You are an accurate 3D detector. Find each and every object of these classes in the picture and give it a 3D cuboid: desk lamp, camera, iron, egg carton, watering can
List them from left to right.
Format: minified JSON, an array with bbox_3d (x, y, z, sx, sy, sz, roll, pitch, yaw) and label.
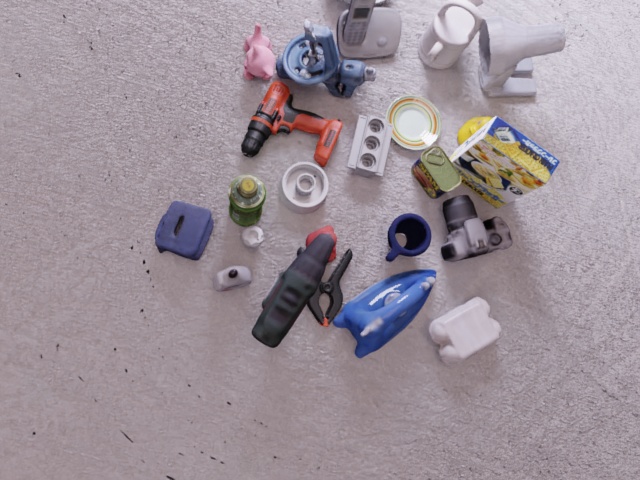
[{"bbox_3d":[0.159,0.128,1.168,0.258,0.141,0.118,-36,87,-13],"label":"iron"},{"bbox_3d":[0.295,-0.473,1.265,0.101,0.194,0.173,16,78,-6],"label":"watering can"},{"bbox_3d":[0.308,0.195,1.218,0.150,0.069,0.107,-27,86,-13],"label":"egg carton"},{"bbox_3d":[0.332,-0.032,1.244,0.143,0.100,0.137,-14,83,-11],"label":"camera"},{"bbox_3d":[0.426,-0.408,1.265,0.203,0.213,0.118,-4,81,-10],"label":"desk lamp"}]

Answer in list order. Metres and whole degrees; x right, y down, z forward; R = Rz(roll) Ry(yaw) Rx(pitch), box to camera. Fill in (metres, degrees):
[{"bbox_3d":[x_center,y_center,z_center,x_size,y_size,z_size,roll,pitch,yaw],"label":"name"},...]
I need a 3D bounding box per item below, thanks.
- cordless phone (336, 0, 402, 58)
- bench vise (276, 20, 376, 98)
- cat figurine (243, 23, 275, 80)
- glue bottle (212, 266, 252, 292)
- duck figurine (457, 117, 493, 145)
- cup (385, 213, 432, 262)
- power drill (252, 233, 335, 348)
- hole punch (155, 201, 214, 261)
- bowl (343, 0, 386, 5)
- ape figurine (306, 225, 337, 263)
[{"bbox_3d":[0.116,-0.476,1.240,0.148,0.185,0.094,-9,82,-10],"label":"cordless phone"},{"bbox_3d":[0.019,-0.389,1.192,0.207,0.219,0.121,-7,81,-10],"label":"bench vise"},{"bbox_3d":[-0.130,-0.397,1.221,0.067,0.117,0.128,-2,81,-9],"label":"cat figurine"},{"bbox_3d":[-0.170,0.072,1.107,0.078,0.173,0.037,-16,83,-11],"label":"glue bottle"},{"bbox_3d":[0.372,-0.251,1.295,0.105,0.086,0.077,-20,84,-12],"label":"duck figurine"},{"bbox_3d":[0.172,0.006,1.215,0.092,0.095,0.118,42,77,0],"label":"cup"},{"bbox_3d":[-0.054,0.098,1.104,0.075,0.208,0.230,31,77,-3],"label":"power drill"},{"bbox_3d":[-0.274,-0.019,1.148,0.101,0.091,0.109,20,78,-5],"label":"hole punch"},{"bbox_3d":[0.094,-0.598,1.314,0.167,0.074,0.167,2,80,-9],"label":"bowl"},{"bbox_3d":[0.011,0.004,1.190,0.076,0.092,0.078,23,78,-5],"label":"ape figurine"}]
